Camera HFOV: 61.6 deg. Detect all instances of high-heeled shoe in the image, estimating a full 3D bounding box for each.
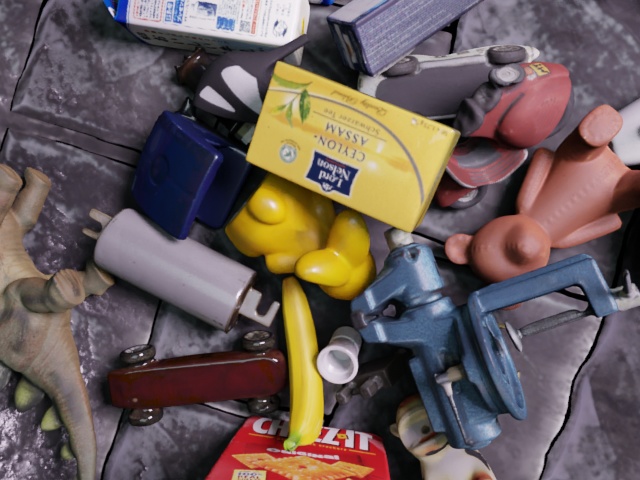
[{"bbox_3d":[-0.022,-0.103,0.588,0.145,0.086,0.248,-32,103,10],"label":"high-heeled shoe"}]

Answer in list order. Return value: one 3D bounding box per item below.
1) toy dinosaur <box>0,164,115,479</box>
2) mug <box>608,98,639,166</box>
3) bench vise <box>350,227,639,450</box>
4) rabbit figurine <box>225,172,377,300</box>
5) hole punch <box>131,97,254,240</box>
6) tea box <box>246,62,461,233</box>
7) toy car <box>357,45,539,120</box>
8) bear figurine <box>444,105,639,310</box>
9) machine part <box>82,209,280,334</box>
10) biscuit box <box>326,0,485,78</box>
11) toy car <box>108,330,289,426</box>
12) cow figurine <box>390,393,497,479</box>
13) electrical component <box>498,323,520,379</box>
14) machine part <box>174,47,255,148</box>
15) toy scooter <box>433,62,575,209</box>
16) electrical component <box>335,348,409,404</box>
[{"bbox_3d":[-0.339,0.080,0.609,0.198,0.105,0.471,-35,77,10],"label":"toy dinosaur"},{"bbox_3d":[0.355,-0.116,0.561,0.107,0.109,0.080,-23,94,16],"label":"mug"},{"bbox_3d":[0.159,0.068,0.501,0.241,0.128,0.223,-23,68,21],"label":"bench vise"},{"bbox_3d":[-0.001,-0.002,0.572,0.173,0.162,0.122,43,79,-13],"label":"rabbit figurine"},{"bbox_3d":[-0.152,-0.072,0.592,0.116,0.092,0.142,30,110,7],"label":"hole punch"},{"bbox_3d":[0.029,-0.086,0.490,0.170,0.068,0.098,23,106,13],"label":"tea box"},{"bbox_3d":[0.142,-0.169,0.592,0.202,0.056,0.073,-5,116,3],"label":"toy car"},{"bbox_3d":[0.236,-0.023,0.554,0.196,0.132,0.120,-40,85,-4],"label":"bear figurine"},{"bbox_3d":[-0.160,0.034,0.606,0.243,0.079,0.079,27,91,3],"label":"machine part"},{"bbox_3d":[0.108,-0.254,0.568,0.203,0.059,0.062,-36,129,-11],"label":"biscuit box"},{"bbox_3d":[-0.136,0.156,0.613,0.202,0.053,0.089,-7,99,0],"label":"toy car"},{"bbox_3d":[0.143,0.244,0.567,0.085,0.127,0.194,-30,101,4],"label":"cow figurine"},{"bbox_3d":[0.173,0.132,0.593,0.078,0.045,0.102,-11,83,3],"label":"electrical component"},{"bbox_3d":[-0.105,-0.165,0.626,0.139,0.039,0.084,38,100,1],"label":"machine part"},{"bbox_3d":[0.156,-0.106,0.534,0.183,0.135,0.075,-52,45,32],"label":"toy scooter"},{"bbox_3d":[0.060,0.149,0.593,0.063,0.094,0.021,-27,91,41],"label":"electrical component"}]
